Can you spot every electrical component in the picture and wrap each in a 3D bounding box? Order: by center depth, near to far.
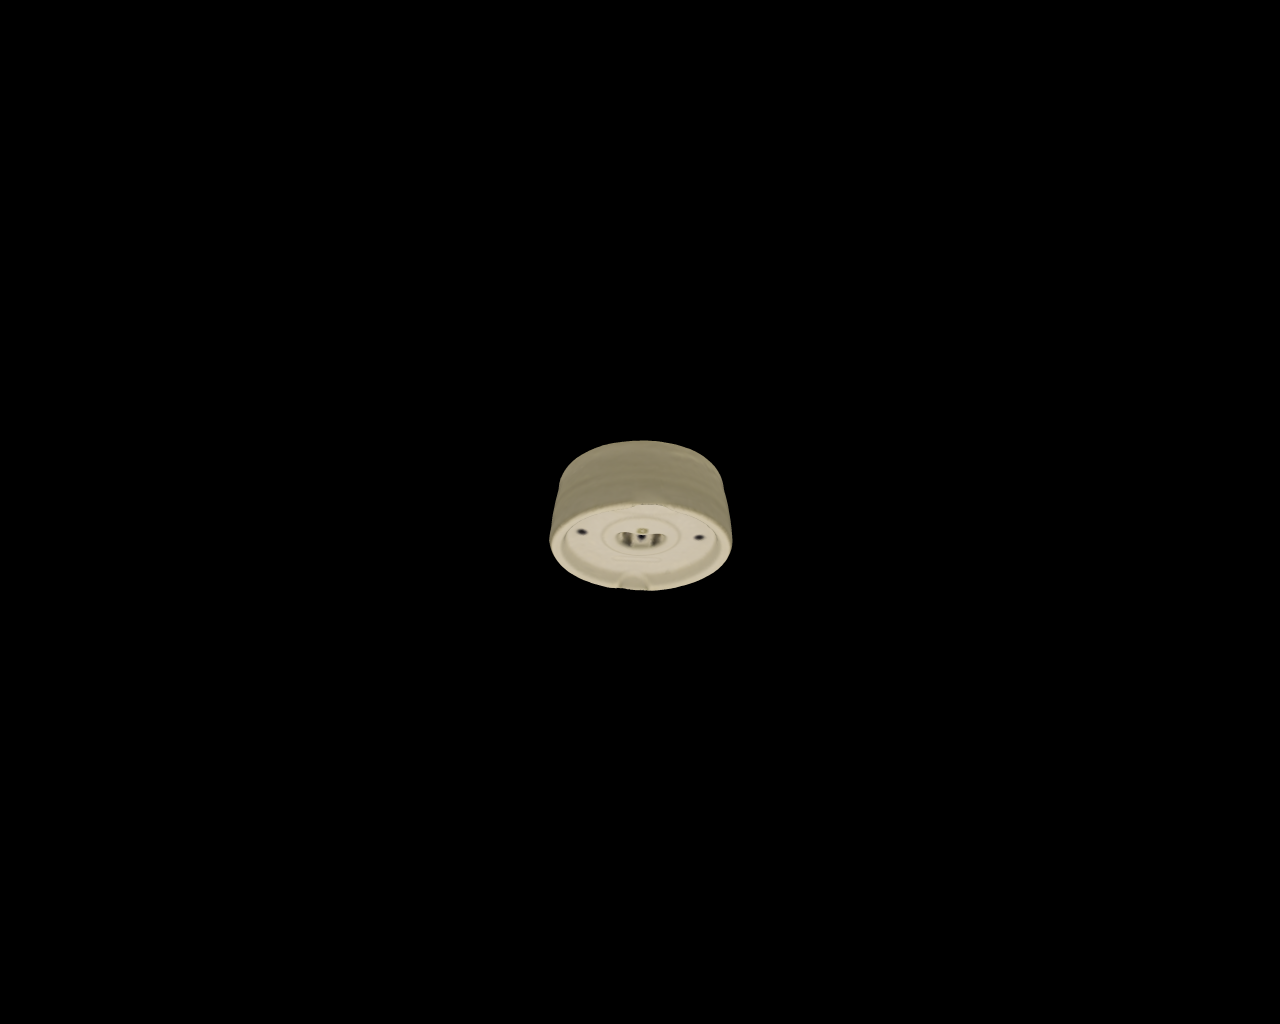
[{"bbox_3d":[0.001,-0.003,0.650,0.108,0.060,0.108,0,-31,0],"label":"electrical component"}]
